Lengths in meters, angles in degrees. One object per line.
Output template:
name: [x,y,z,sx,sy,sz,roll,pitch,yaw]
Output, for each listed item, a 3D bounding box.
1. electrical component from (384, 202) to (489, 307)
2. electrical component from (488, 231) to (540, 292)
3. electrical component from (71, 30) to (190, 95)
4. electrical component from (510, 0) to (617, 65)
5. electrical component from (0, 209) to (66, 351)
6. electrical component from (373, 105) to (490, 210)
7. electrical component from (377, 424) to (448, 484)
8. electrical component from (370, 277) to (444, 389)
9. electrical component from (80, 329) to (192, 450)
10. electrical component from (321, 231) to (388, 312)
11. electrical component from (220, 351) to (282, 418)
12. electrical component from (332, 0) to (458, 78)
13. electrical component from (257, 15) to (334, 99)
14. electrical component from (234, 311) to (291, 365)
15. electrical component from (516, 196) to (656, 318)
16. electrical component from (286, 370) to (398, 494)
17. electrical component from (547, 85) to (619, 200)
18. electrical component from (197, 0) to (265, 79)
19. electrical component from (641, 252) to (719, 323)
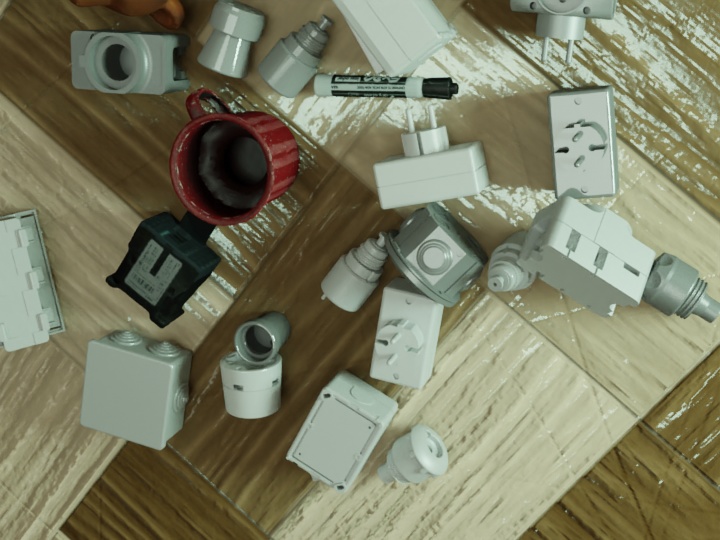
electrical component: [0.063,-0.013,0.877,0.080,0.080,0.051,46,107,2]
electrical component: [0.123,-0.003,0.864,0.040,0.078,0.040,12,117,26]
electrical component: [-0.200,-0.180,0.931,0.089,0.056,0.050,7,105,16]
electrical component: [0.154,-0.197,0.820,0.077,0.044,0.079,9,106,15]
electrical component: [-0.329,0.011,1.010,0.079,0.063,0.121,-15,101,-21]
electrical component: [0.055,-0.096,0.875,0.083,0.047,0.075,-8,101,19]
electrical component: [0.043,0.168,0.949,0.062,0.048,0.048,-35,91,30]
electrical component: [0.036,0.058,0.905,0.047,0.076,0.083,13,107,14]
electrical component: [-0.209,0.110,1.011,0.100,0.048,0.099,15,108,14]
electrical component: [0.000,0.000,0.921,0.040,0.040,0.078,40,112,5]
electrical component: [-0.098,0.103,0.971,0.055,0.055,0.047,4,108,17]
electrical component: [0.021,-0.204,0.851,0.061,0.062,0.096,-36,91,22]
electrical component: [-0.051,-0.178,0.892,0.040,0.040,0.078,45,112,3]
electrical component: [-0.086,0.059,0.960,0.040,0.046,0.040,4,105,17]
electrical component: [0.177,-0.013,0.838,0.089,0.055,0.050,31,154,-12]
electrical component: [-0.017,0.146,0.952,0.062,0.061,0.096,31,111,8]
electrical component: [0.170,-0.095,0.824,0.047,0.076,0.083,-3,103,18]
electrical component: [-0.108,-0.195,0.904,0.045,0.045,0.055,25,109,10]
electrical component: [0.253,0.018,0.843,0.062,0.043,0.043,33,111,6]
